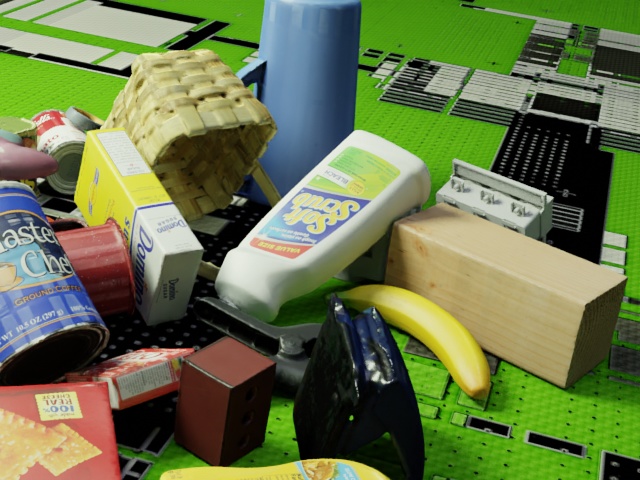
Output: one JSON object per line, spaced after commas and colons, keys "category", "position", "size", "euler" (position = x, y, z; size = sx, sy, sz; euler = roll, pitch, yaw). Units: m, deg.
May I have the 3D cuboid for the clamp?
{"category": "clamp", "position": [-0.034, 0.094, 0.914], "size": [0.171, 0.039, 0.120], "euler": [2, 45, -17]}

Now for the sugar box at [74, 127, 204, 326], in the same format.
{"category": "sugar box", "position": [-0.173, -0.015, 0.995], "size": [0.048, 0.093, 0.176], "euler": [-9, 47, -32]}

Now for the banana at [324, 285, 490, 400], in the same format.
{"category": "banana", "position": [0.093, 0.086, 0.983], "size": [0.069, 0.037, 0.198], "euler": [-35, 43, -28]}

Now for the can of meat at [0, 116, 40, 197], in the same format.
{"category": "can of meat", "position": [-0.351, -0.082, 1.152], "size": [0.058, 0.084, 0.101], "euler": [20, 28, 26]}

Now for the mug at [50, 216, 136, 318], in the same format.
{"category": "mug", "position": [-0.221, 0.023, 0.956], "size": [0.081, 0.093, 0.117], "euler": [-11, 50, -24]}

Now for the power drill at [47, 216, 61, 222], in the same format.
{"category": "power drill", "position": [-0.351, -0.030, 1.000], "size": [0.188, 0.057, 0.184], "euler": [41, 39, 11]}

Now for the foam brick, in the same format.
{"category": "foam brick", "position": [-0.073, 0.123, 0.807], "size": [0.051, 0.078, 0.052], "euler": [26, 32, 29]}

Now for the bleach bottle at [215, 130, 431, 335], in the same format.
{"category": "bleach bottle", "position": [-0.007, 0.001, 1.014], "size": [0.103, 0.068, 0.250], "euler": [31, 60, 26]}

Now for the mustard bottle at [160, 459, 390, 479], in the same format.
{"category": "mustard bottle", "position": [-0.007, 0.188, 0.710], "size": [0.191, 0.058, 0.096], "euler": [-2, 28, -17]}

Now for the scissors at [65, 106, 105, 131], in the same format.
{"category": "scissors", "position": [-0.244, -0.126, 1.301], "size": [0.096, 0.016, 0.201], "euler": [37, 6, 13]}

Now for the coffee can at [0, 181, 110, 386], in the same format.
{"category": "coffee can", "position": [-0.243, 0.039, 0.840], "size": [0.102, 0.103, 0.140], "euler": [-16, 65, -40]}

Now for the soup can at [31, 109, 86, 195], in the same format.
{"category": "soup can", "position": [-0.296, -0.101, 1.227], "size": [0.068, 0.068, 0.102], "euler": [-6, 29, -26]}

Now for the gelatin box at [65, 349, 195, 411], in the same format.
{"category": "gelatin box", "position": [-0.147, 0.107, 0.834], "size": [0.073, 0.030, 0.089], "euler": [-15, 5, -36]}

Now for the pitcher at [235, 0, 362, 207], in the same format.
{"category": "pitcher", "position": [-0.027, -0.160, 1.216], "size": [0.145, 0.243, 0.149], "euler": [11, 20, 16]}

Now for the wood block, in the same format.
{"category": "wood block", "position": [0.171, 0.048, 1.015], "size": [0.206, 0.090, 0.090], "euler": [24, 30, 33]}

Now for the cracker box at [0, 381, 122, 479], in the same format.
{"category": "cracker box", "position": [-0.206, 0.176, 0.667], "size": [0.164, 0.072, 0.214], "euler": [-1, 27, -15]}
